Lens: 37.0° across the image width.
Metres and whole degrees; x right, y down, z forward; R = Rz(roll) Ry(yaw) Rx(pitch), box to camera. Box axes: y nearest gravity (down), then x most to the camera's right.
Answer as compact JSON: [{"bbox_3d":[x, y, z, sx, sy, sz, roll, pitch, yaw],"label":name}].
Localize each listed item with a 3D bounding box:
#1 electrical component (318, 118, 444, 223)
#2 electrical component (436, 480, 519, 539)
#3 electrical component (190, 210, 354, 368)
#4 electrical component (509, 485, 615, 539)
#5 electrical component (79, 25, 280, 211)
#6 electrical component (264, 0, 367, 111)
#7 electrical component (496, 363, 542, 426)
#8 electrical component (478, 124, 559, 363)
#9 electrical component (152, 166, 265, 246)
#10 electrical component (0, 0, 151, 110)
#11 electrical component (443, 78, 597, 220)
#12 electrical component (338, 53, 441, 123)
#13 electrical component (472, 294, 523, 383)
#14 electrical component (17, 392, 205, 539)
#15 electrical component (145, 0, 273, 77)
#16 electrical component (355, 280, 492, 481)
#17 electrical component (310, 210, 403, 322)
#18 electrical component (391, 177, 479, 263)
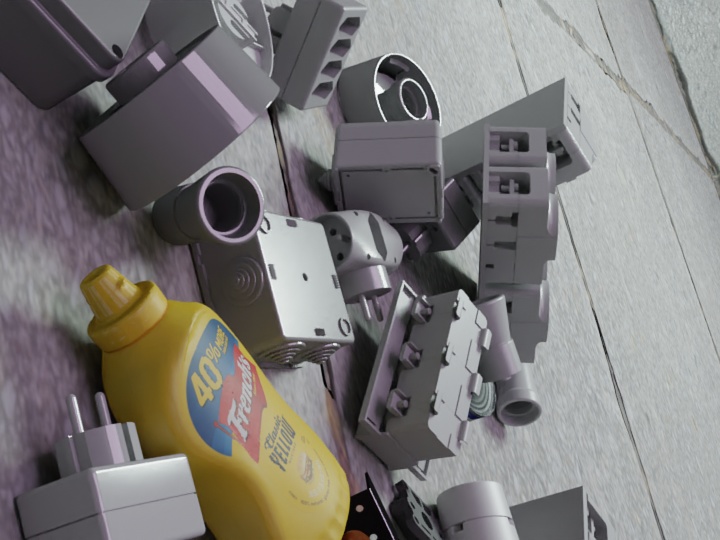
[{"bbox_3d":[0.016,-0.077,0.826,0.061,0.096,0.061,83,7,-47],"label":"electrical component"},{"bbox_3d":[0.084,0.184,0.782,0.055,0.055,0.047,32,39,-50],"label":"electrical component"},{"bbox_3d":[-0.052,0.012,0.668,0.100,0.048,0.099,9,61,-60],"label":"electrical component"},{"bbox_3d":[0.141,0.247,0.795,0.061,0.089,0.150,51,30,-29],"label":"electrical component"},{"bbox_3d":[-0.105,-0.090,0.591,0.060,0.108,0.108,51,30,-17],"label":"electrical component"},{"bbox_3d":[-0.049,-0.175,0.807,0.076,0.083,0.047,31,23,13],"label":"electrical component"},{"bbox_3d":[0.140,0.110,0.963,0.040,0.040,0.046,46,28,-36],"label":"electrical component"},{"bbox_3d":[0.134,-0.019,0.931,0.105,0.060,0.186,-82,172,-47],"label":"electrical component"},{"bbox_3d":[-0.090,-0.033,0.613,0.044,0.065,0.044,3,84,-38],"label":"electrical component"},{"bbox_3d":[-0.161,-0.154,0.587,0.078,0.057,0.113,49,31,-33],"label":"electrical component"},{"bbox_3d":[0.138,-0.103,1.003,0.061,0.150,0.089,52,30,-25],"label":"electrical component"},{"bbox_3d":[0.024,-0.139,0.943,0.099,0.064,0.099,21,61,-43],"label":"electrical component"},{"bbox_3d":[0.104,0.057,0.856,0.044,0.044,0.065,-23,94,-64],"label":"electrical component"},{"bbox_3d":[-0.116,0.092,0.486,0.066,0.047,0.076,6,64,-61],"label":"electrical component"},{"bbox_3d":[-0.094,-0.164,0.714,0.099,0.064,0.099,43,35,-40],"label":"electrical component"},{"bbox_3d":[0.048,0.075,0.763,0.078,0.063,0.121,48,43,-33],"label":"electrical component"},{"bbox_3d":[0.000,0.000,0.782,0.077,0.043,0.079,7,64,-60],"label":"electrical component"},{"bbox_3d":[0.044,-0.032,0.877,0.076,0.066,0.047,-46,114,-31],"label":"electrical component"}]
